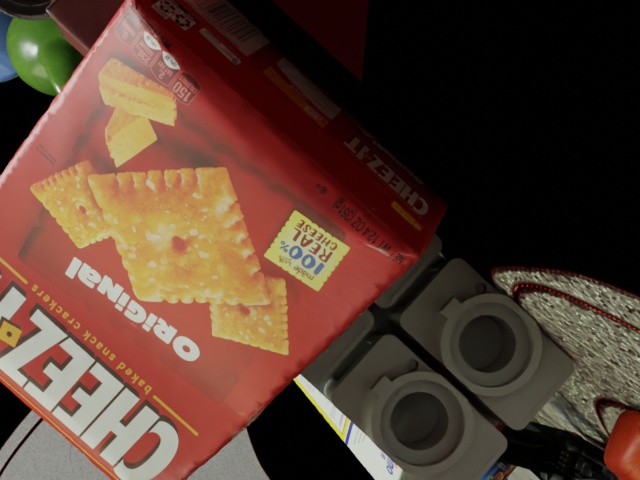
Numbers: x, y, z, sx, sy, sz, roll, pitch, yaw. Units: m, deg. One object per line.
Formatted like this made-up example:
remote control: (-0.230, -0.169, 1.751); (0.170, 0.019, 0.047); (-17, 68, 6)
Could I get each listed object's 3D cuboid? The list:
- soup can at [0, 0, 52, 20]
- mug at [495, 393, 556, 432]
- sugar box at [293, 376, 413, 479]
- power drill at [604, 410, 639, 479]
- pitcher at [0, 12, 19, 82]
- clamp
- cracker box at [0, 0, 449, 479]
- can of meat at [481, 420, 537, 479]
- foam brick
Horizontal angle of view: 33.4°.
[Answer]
soup can: (-0.189, -0.177, 0.666); (0.068, 0.068, 0.102); (45, 175, -29)
mug: (0.089, 0.081, 0.667); (0.117, 0.093, 0.081); (5, 177, 4)
sugar box: (0.031, 0.118, 0.888); (0.176, 0.048, 0.093); (46, 140, 30)
power drill: (0.129, 0.181, 0.546); (0.184, 0.187, 0.057); (41, 176, 4)
pitcher: (-0.292, -0.228, 0.785); (0.242, 0.145, 0.149); (42, -171, -42)
clamp: (0.160, 0.148, 0.731); (0.120, 0.039, 0.171); (29, 179, 6)
cracker box: (-0.072, 0.008, 0.505); (0.164, 0.214, 0.072); (43, -151, -3)
can of meat: (0.165, 0.198, 1.013); (0.057, 0.084, 0.102); (41, 175, 19)
foam brick: (-0.121, -0.129, 0.629); (0.051, 0.053, 0.078); (43, 176, -5)
